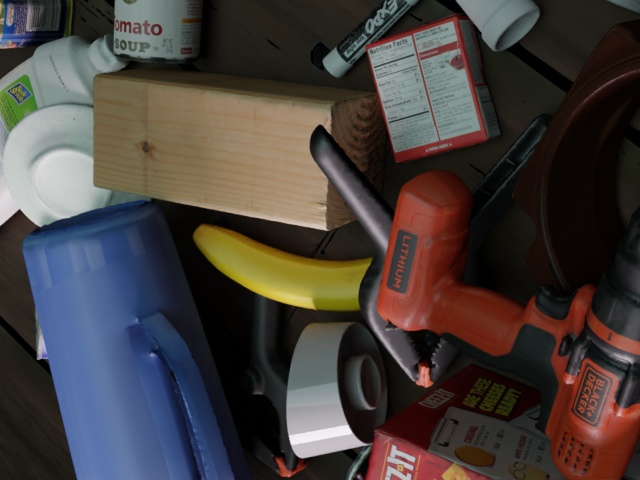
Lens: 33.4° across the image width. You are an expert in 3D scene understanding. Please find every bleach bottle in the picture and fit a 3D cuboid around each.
[{"bbox_3d":[-0.253,-0.090,0.924,0.251,0.068,0.102,-32,87,28],"label":"bleach bottle"}]

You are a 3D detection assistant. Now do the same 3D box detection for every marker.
[{"bbox_3d":[0.048,-0.161,0.757,0.121,0.020,0.020,-41,79,30],"label":"marker"}]

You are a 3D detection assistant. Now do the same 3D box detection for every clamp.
[{"bbox_3d":[-0.062,0.110,0.867,0.120,0.039,0.171,-18,84,38],"label":"clamp"},{"bbox_3d":[0.084,0.007,0.735,0.164,0.036,0.210,-9,119,-3],"label":"clamp"}]

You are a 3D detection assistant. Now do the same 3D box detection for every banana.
[{"bbox_3d":[-0.001,0.019,0.801,0.198,0.037,0.069,-2,95,17],"label":"banana"}]

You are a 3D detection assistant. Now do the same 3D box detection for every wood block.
[{"bbox_3d":[-0.062,-0.074,0.798,0.206,0.090,0.091,11,106,28],"label":"wood block"}]

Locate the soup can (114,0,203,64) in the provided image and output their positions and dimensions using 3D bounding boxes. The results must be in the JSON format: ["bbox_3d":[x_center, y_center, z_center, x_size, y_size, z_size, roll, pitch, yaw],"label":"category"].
[{"bbox_3d":[-0.125,-0.191,0.824,0.069,0.068,0.102,13,107,28],"label":"soup can"}]

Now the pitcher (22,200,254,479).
[{"bbox_3d":[-0.136,0.098,0.807,0.149,0.145,0.243,-12,100,14],"label":"pitcher"}]

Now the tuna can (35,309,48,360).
[{"bbox_3d":[-0.230,0.061,0.929,0.086,0.033,0.086,180,90,-73],"label":"tuna can"}]

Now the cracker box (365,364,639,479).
[{"bbox_3d":[0.155,0.165,0.677,0.214,0.163,0.072,19,107,26],"label":"cracker box"}]

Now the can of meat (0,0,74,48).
[{"bbox_3d":[-0.274,-0.195,0.900,0.102,0.083,0.057,19,110,26],"label":"can of meat"}]

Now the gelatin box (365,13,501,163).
[{"bbox_3d":[0.079,-0.105,0.744,0.073,0.030,0.089,-13,94,33],"label":"gelatin box"}]

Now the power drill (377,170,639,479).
[{"bbox_3d":[0.123,0.029,0.626,0.188,0.057,0.184,34,124,38],"label":"power drill"}]
